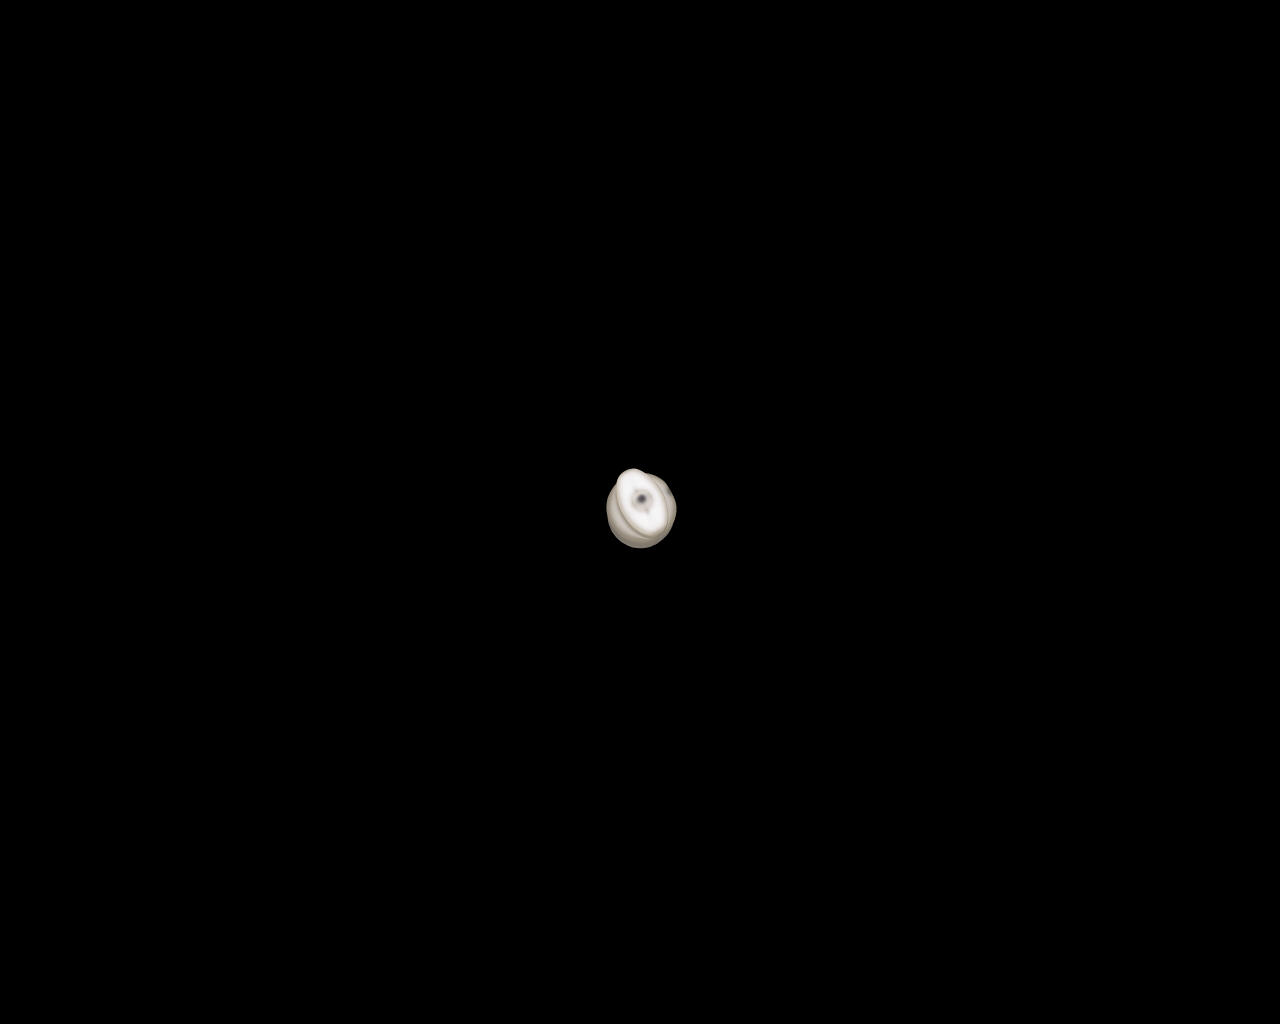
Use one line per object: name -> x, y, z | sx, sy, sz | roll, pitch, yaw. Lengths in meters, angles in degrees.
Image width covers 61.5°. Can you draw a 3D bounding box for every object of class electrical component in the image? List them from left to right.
electrical component -> 0.001, -0.003, 0.650 | 0.043, 0.043, 0.081 | 0, -8, 0
